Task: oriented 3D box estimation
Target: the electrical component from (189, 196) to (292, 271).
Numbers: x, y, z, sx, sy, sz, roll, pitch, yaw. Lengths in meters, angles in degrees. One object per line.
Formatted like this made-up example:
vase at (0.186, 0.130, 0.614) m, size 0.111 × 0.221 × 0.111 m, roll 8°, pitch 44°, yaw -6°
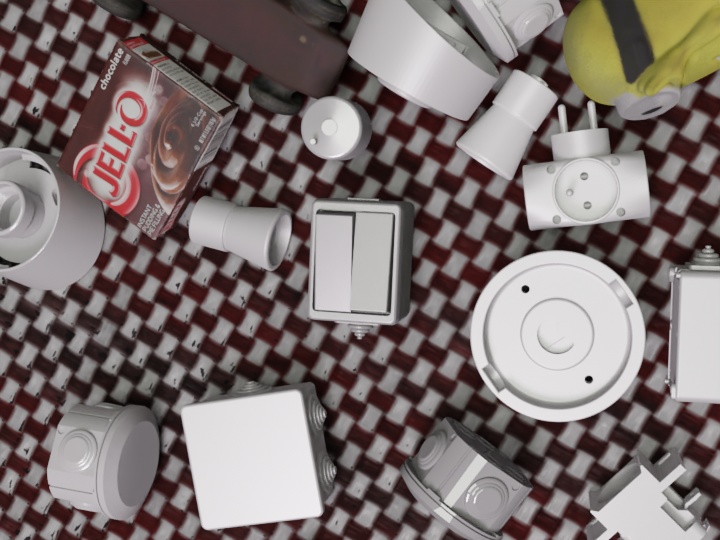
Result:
electrical component at (-0.086, -0.028, 0.750) m, size 0.065 × 0.044 × 0.044 m, roll 15°, pitch 97°, yaw 15°

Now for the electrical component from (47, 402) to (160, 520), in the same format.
electrical component at (-0.179, 0.133, 0.762) m, size 0.051 × 0.080 × 0.080 m, roll 6°, pitch 95°, yaw 16°

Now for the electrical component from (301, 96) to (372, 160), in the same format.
electrical component at (-0.012, -0.092, 0.710) m, size 0.040 × 0.078 × 0.040 m, roll 1°, pitch 95°, yaw 12°

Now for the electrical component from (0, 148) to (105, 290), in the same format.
electrical component at (-0.242, -0.038, 0.782) m, size 0.099 × 0.064 × 0.099 m, roll -3°, pitch 81°, yaw 18°

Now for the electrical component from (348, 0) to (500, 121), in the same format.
electrical component at (0.042, -0.141, 0.687) m, size 0.099 × 0.099 × 0.064 m, roll 32°, pitch 106°, yaw 8°

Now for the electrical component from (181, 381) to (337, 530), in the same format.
electrical component at (-0.069, 0.128, 0.753) m, size 0.100 × 0.048 × 0.099 m, roll -10°, pitch 92°, yaw 12°

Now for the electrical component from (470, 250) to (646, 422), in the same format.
electrical component at (0.129, 0.039, 0.700) m, size 0.108 × 0.060 × 0.108 m, roll 1°, pitch 94°, yaw 12°

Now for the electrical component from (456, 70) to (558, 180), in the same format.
electrical component at (0.099, -0.098, 0.706) m, size 0.044 × 0.044 × 0.065 m, roll 35°, pitch 95°, yaw 7°

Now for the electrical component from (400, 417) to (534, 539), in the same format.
electrical component at (0.070, 0.139, 0.710) m, size 0.080 × 0.080 × 0.051 m, roll 38°, pitch 95°, yaw 7°

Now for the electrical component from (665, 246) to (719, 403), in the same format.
electrical component at (0.228, 0.033, 0.678) m, size 0.061 × 0.062 × 0.096 m, roll 2°, pitch 95°, yaw 12°

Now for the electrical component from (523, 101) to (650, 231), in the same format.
electrical component at (0.144, -0.069, 0.697) m, size 0.077 × 0.044 × 0.079 m, roll -6°, pitch 93°, yaw 12°

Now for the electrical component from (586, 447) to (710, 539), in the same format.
electrical component at (0.189, 0.159, 0.706) m, size 0.064 × 0.042 × 0.081 m, roll 45°, pitch 102°, yaw 4°

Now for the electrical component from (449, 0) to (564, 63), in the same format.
electrical component at (0.088, -0.177, 0.683) m, size 0.051 × 0.080 × 0.080 m, roll -36°, pitch 86°, yaw 7°

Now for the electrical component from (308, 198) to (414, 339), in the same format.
electrical component at (0.000, 0.000, 0.723) m, size 0.062 × 0.061 × 0.096 m, roll 4°, pitch 95°, yaw 11°
